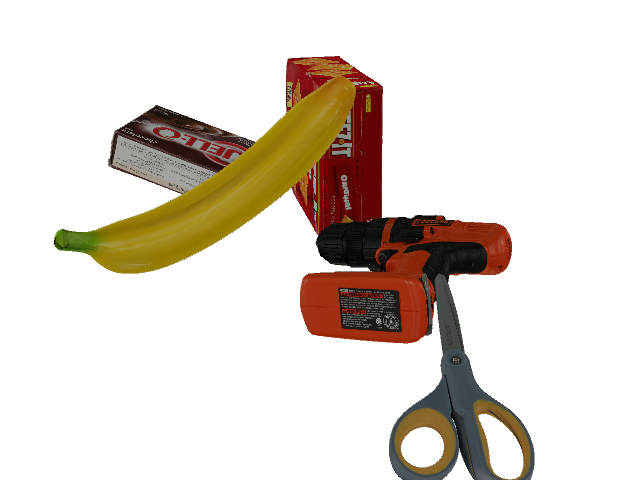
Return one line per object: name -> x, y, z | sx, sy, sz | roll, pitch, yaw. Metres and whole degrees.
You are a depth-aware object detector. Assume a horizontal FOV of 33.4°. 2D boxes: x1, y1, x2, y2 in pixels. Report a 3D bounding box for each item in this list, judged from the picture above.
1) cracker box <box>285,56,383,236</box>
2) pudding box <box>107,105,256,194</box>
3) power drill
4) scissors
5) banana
cracker box -> 0.011, -0.102, 1.147 | 0.072, 0.164, 0.214 | -4, 18, -9
pudding box -> -0.115, -0.074, 0.930 | 0.113, 0.039, 0.090 | 19, 24, 8
power drill -> 0.054, 0.024, 0.910 | 0.185, 0.057, 0.187 | 0, 19, 26
scissors -> 0.073, 0.091, 0.700 | 0.096, 0.016, 0.202 | -10, 38, -13
banana -> -0.059, -0.030, 0.644 | 0.198, 0.037, 0.069 | -31, -19, -2
